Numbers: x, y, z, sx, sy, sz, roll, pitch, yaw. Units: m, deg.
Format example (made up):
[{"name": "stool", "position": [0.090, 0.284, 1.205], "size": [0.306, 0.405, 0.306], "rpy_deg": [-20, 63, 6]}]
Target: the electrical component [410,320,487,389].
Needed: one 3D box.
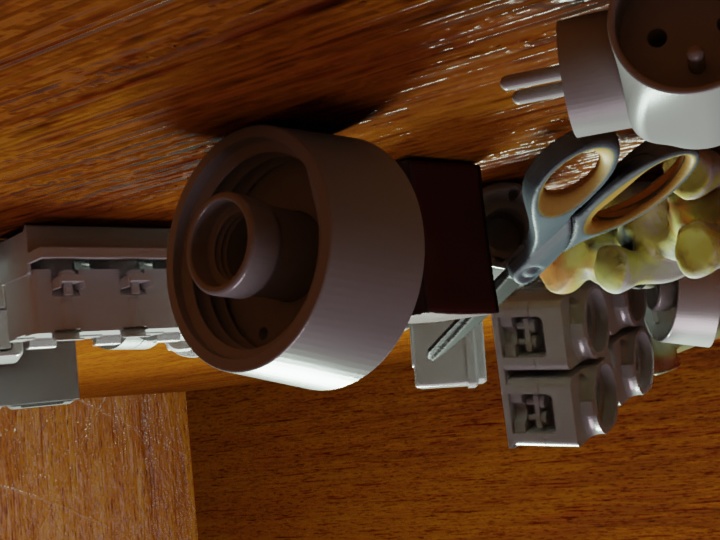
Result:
[{"name": "electrical component", "position": [0.069, 0.041, 0.865], "size": [0.056, 0.108, 0.108], "rpy_deg": [-4, 173, 5]}]

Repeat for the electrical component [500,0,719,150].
[{"name": "electrical component", "position": [0.083, -0.062, 0.327], "size": [0.079, 0.044, 0.077], "rpy_deg": [-9, 172, 19]}]

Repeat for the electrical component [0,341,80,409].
[{"name": "electrical component", "position": [-0.278, 0.055, 0.751], "size": [0.150, 0.089, 0.062], "rpy_deg": [-4, 172, -19]}]

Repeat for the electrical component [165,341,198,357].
[{"name": "electrical component", "position": [-0.139, 0.042, 0.901], "size": [0.078, 0.058, 0.057], "rpy_deg": [-5, 170, -12]}]

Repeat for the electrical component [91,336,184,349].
[{"name": "electrical component", "position": [-0.151, 0.026, 0.778], "size": [0.138, 0.052, 0.074], "rpy_deg": [-12, 170, 33]}]

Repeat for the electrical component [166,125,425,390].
[{"name": "electrical component", "position": [-0.034, -0.007, 0.435], "size": [0.108, 0.108, 0.060], "rpy_deg": [-13, 164, 41]}]

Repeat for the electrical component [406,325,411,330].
[{"name": "electrical component", "position": [-0.015, 0.020, 0.813], "size": [0.096, 0.061, 0.061], "rpy_deg": [-2, 172, -27]}]

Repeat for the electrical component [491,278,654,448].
[{"name": "electrical component", "position": [0.169, 0.055, 0.812], "size": [0.060, 0.105, 0.186], "rpy_deg": [-4, -171, 31]}]

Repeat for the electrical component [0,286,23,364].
[{"name": "electrical component", "position": [-0.252, 0.029, 0.685], "size": [0.096, 0.061, 0.061], "rpy_deg": [-3, 172, -21]}]

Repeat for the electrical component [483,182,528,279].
[{"name": "electrical component", "position": [0.081, -0.020, 0.616], "size": [0.055, 0.055, 0.047], "rpy_deg": [-6, 169, -2]}]

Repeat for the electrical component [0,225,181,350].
[{"name": "electrical component", "position": [-0.141, 0.010, 0.624], "size": [0.121, 0.063, 0.079], "rpy_deg": [0, 170, -39]}]

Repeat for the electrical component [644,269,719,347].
[{"name": "electrical component", "position": [0.266, 0.013, 0.869], "size": [0.064, 0.099, 0.099], "rpy_deg": [0, 172, -4]}]
